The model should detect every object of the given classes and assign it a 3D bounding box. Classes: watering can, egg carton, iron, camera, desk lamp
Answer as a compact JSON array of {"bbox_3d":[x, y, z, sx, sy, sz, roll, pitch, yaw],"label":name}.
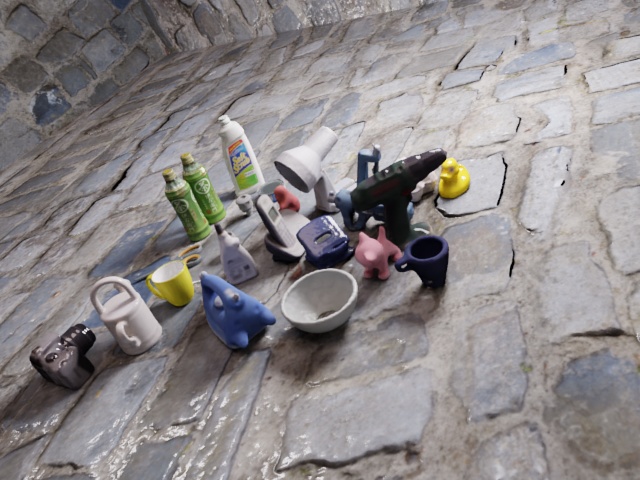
[{"bbox_3d":[-0.454,0.159,1.314,0.101,0.194,0.172,-35,36,-20],"label":"watering can"},{"bbox_3d":[0.232,-0.161,1.506,0.107,0.069,0.149,-36,36,-21],"label":"egg carton"},{"bbox_3d":[-0.214,0.132,1.271,0.119,0.142,0.257,-38,37,-23],"label":"iron"},{"bbox_3d":[-0.587,0.257,1.333,0.142,0.101,0.137,6,42,34],"label":"camera"},{"bbox_3d":[-0.001,-0.181,1.531,0.203,0.214,0.117,-37,37,-23],"label":"desk lamp"}]

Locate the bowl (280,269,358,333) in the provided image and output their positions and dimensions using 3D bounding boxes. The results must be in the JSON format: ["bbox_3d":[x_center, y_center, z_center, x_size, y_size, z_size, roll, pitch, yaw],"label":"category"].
[{"bbox_3d":[0.007,0.140,1.200,0.167,0.075,0.167,-14,34,10],"label":"bowl"}]

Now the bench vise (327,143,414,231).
[{"bbox_3d":[0.107,-0.121,1.382,0.207,0.220,0.121,-13,34,12],"label":"bench vise"}]

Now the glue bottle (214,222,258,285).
[{"bbox_3d":[-0.216,0.028,1.389,0.078,0.173,0.037,-22,34,-1],"label":"glue bottle"}]

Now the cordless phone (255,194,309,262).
[{"bbox_3d":[-0.094,-0.051,1.424,0.094,0.185,0.147,-5,37,23],"label":"cordless phone"}]

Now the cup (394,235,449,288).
[{"bbox_3d":[0.216,0.057,1.184,0.118,0.095,0.091,-24,34,-5],"label":"cup"}]

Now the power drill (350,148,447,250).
[{"bbox_3d":[0.192,-0.087,1.298,0.229,0.209,0.075,-18,34,5],"label":"power drill"}]

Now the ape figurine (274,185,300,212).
[{"bbox_3d":[-0.100,-0.112,1.598,0.076,0.092,0.078,-9,35,17],"label":"ape figurine"}]

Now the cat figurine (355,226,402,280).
[{"bbox_3d":[0.121,0.023,1.263,0.067,0.118,0.128,4,41,33],"label":"cat figurine"}]

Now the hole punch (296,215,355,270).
[{"bbox_3d":[0.013,0.005,1.372,0.109,0.091,0.100,-32,35,-16],"label":"hole punch"}]

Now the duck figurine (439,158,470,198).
[{"bbox_3d":[0.334,-0.167,1.445,0.077,0.086,0.105,12,46,39],"label":"duck figurine"}]
